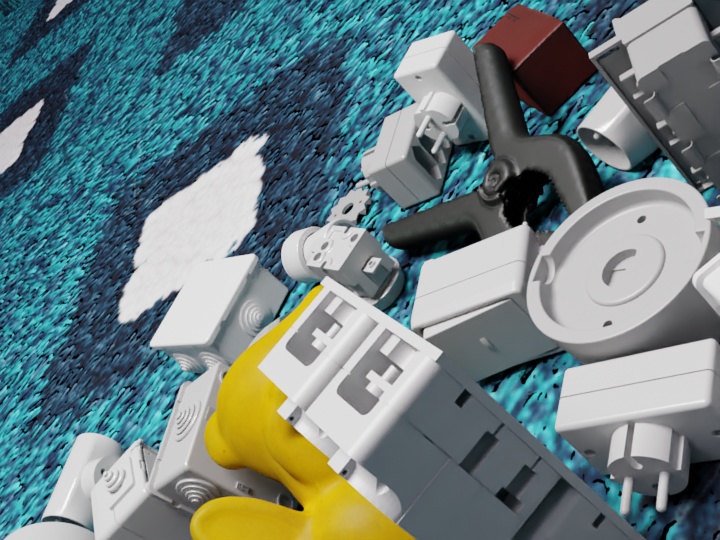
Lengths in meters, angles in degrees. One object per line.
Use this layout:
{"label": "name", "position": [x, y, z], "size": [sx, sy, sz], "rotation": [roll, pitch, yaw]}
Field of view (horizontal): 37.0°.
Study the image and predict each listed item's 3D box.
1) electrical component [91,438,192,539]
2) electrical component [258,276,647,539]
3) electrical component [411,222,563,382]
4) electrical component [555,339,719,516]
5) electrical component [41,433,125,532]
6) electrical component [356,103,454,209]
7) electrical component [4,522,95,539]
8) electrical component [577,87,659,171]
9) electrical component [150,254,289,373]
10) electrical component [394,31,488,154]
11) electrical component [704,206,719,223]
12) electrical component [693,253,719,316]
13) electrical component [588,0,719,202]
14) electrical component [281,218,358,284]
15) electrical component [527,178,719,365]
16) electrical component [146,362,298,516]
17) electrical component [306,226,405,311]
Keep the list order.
{"label": "electrical component", "position": [-0.141, 0.166, 0.729], "size": [0.061, 0.096, 0.061], "rotation": [-47, 29, 8]}
{"label": "electrical component", "position": [0.048, 0.094, 0.482], "size": [0.060, 0.186, 0.105], "rotation": [-50, 30, -5]}
{"label": "electrical component", "position": [0.086, 0.021, 0.645], "size": [0.096, 0.062, 0.061], "rotation": [-22, 38, 36]}
{"label": "electrical component", "position": [0.140, 0.083, 0.517], "size": [0.083, 0.047, 0.075], "rotation": [-18, 40, 40]}
{"label": "electrical component", "position": [-0.212, 0.171, 0.867], "size": [0.079, 0.043, 0.077], "rotation": [-22, 38, 37]}
{"label": "electrical component", "position": [0.027, -0.086, 0.863], "size": [0.077, 0.047, 0.065], "rotation": [-21, 39, 38]}
{"label": "electrical component", "position": [-0.217, 0.229, 0.756], "size": [0.099, 0.099, 0.064], "rotation": [-39, 24, 14]}
{"label": "electrical component", "position": [0.189, -0.103, 0.680], "size": [0.077, 0.043, 0.079], "rotation": [-51, 30, -6]}
{"label": "electrical component", "position": [-0.116, 0.039, 0.897], "size": [0.100, 0.048, 0.099], "rotation": [-7, 48, 48]}
{"label": "electrical component", "position": [0.066, -0.124, 0.823], "size": [0.047, 0.083, 0.075], "rotation": [-4, 50, 50]}
{"label": "electrical component", "position": [0.207, -0.011, 0.519], "size": [0.042, 0.081, 0.063], "rotation": [-10, 75, 47]}
{"label": "electrical component", "position": [0.210, 0.013, 0.462], "size": [0.100, 0.099, 0.048], "rotation": [-41, 17, 10]}
{"label": "electrical component", "position": [0.192, -0.089, 0.582], "size": [0.079, 0.121, 0.063], "rotation": [-30, 36, 27]}
{"label": "electrical component", "position": [-0.029, -0.014, 0.853], "size": [0.055, 0.045, 0.045], "rotation": [-14, 43, 45]}
{"label": "electrical component", "position": [0.151, 0.011, 0.575], "size": [0.108, 0.060, 0.108], "rotation": [-32, 33, 24]}
{"label": "electrical component", "position": [-0.080, 0.120, 0.707], "size": [0.048, 0.100, 0.099], "rotation": [-38, 29, 41]}
{"label": "electrical component", "position": [0.000, 0.000, 0.788], "size": [0.066, 0.055, 0.048], "rotation": [9, 61, 56]}
